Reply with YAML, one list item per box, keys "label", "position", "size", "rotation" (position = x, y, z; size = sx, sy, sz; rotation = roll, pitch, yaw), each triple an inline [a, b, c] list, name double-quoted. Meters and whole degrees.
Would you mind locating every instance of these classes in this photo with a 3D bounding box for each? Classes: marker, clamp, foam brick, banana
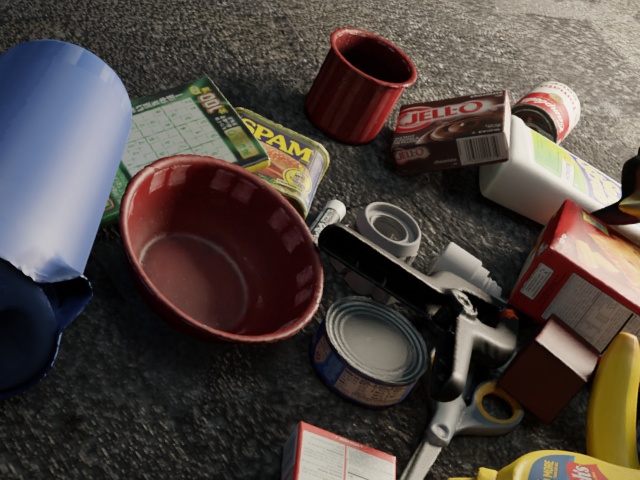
- label: "marker"
  position: [-0.006, 0.001, 0.890]
  size: [0.020, 0.020, 0.121]
  rotation: [32, 35, 3]
- label: "clamp"
  position: [0.092, 0.052, 0.833]
  size: [0.165, 0.036, 0.209]
  rotation: [51, 23, 23]
- label: "foam brick"
  position: [0.184, 0.103, 0.856]
  size: [0.053, 0.051, 0.078]
  rotation: [41, 24, 10]
- label: "banana"
  position: [0.233, 0.168, 0.797]
  size: [0.037, 0.070, 0.198]
  rotation: [33, 39, -51]

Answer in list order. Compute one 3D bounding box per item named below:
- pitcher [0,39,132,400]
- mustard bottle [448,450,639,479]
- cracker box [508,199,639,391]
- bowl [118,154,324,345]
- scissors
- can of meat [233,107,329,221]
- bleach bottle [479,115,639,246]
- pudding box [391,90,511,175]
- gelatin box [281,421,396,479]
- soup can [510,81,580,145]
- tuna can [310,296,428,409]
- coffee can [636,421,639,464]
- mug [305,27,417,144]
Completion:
- label: "pitcher"
  position: [-0.210, -0.026, 0.684]
  size: [0.149, 0.145, 0.242]
  rotation: [30, 36, -16]
- label: "mustard bottle"
  position: [0.179, 0.188, 0.720]
  size: [0.192, 0.058, 0.096]
  rotation: [8, 39, 13]
- label: "cracker box"
  position: [0.284, 0.063, 0.949]
  size: [0.214, 0.072, 0.164]
  rotation: [34, 24, 7]
- label: "bowl"
  position: [-0.079, 0.017, 0.773]
  size: [0.162, 0.055, 0.162]
  rotation: [21, 45, -23]
- label: "scissors"
  position: [0.104, 0.149, 0.788]
  size: [0.096, 0.016, 0.201]
  rotation: [26, 35, -5]
- label: "can of meat"
  position: [-0.051, -0.054, 0.895]
  size: [0.102, 0.058, 0.084]
  rotation: [25, 38, -5]
- label: "bleach bottle"
  position: [0.287, -0.032, 1.102]
  size: [0.250, 0.068, 0.102]
  rotation: [26, 35, -9]
- label: "pudding box"
  position: [0.131, -0.107, 1.055]
  size: [0.114, 0.039, 0.090]
  rotation: [-5, 34, 15]
- label: "gelatin box"
  position: [0.010, 0.169, 0.685]
  size: [0.073, 0.030, 0.089]
  rotation: [22, 37, -13]
- label: "soup can"
  position: [0.246, -0.133, 1.191]
  size: [0.068, 0.069, 0.102]
  rotation: [37, 35, 10]
- label: "tuna can"
  position: [0.036, 0.085, 0.803]
  size: [0.086, 0.034, 0.086]
  rotation: [19, 37, -15]
- label: "coffee can"
  position: [0.304, 0.152, 0.816]
  size: [0.102, 0.140, 0.103]
  rotation: [19, 36, -15]
- label: "mug"
  position: [0.036, -0.156, 1.059]
  size: [0.093, 0.082, 0.117]
  rotation: [20, 37, -13]
